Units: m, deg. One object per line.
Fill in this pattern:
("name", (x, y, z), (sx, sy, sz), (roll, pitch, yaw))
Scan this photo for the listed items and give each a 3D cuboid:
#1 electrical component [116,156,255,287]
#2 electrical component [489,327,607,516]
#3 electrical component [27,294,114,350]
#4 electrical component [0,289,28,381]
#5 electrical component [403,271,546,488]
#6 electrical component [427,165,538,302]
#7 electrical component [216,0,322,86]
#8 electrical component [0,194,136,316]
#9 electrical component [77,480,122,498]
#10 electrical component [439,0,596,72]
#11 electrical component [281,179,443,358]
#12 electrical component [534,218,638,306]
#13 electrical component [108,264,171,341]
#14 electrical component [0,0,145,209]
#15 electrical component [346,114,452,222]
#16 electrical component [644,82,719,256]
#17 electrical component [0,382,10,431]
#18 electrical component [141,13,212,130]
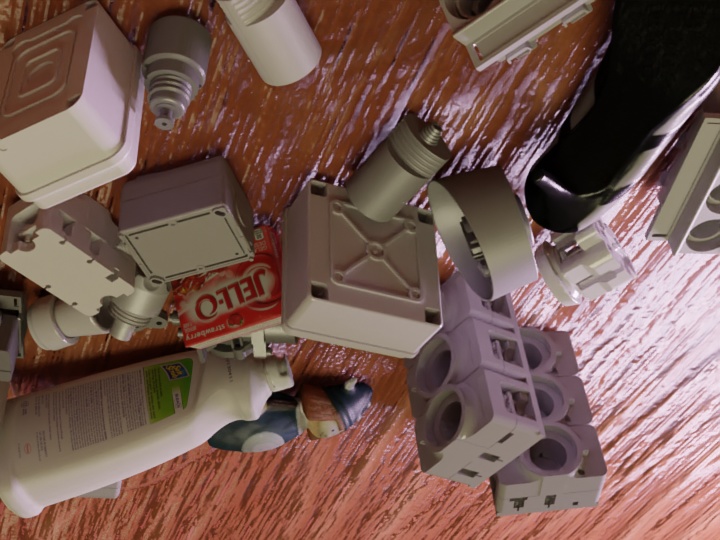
("electrical component", (-0.130, -0.036, 0.776), (0.096, 0.061, 0.061), (-15, 138, 9))
("electrical component", (0.151, 0.128, 0.935), (0.089, 0.150, 0.061), (-5, 140, -3))
("electrical component", (-0.231, 0.037, 0.859), (0.055, 0.045, 0.045), (-18, 138, 13))
("electrical component", (-0.327, 0.047, 0.835), (0.121, 0.063, 0.078), (7, 138, -9))
("electrical component", (0.084, 0.086, 0.877), (0.062, 0.150, 0.089), (21, 132, -29))
("electrical component", (0.092, -0.027, 0.793), (0.064, 0.099, 0.099), (-19, 138, 4))
("electrical component", (-0.059, -0.157, 0.661), (0.043, 0.043, 0.081), (-19, 138, 13))
("electrical component", (-0.212, -0.018, 0.790), (0.050, 0.055, 0.089), (-28, 135, 22))
("electrical component", (-0.255, 0.174, 0.999), (0.096, 0.061, 0.061), (6, 137, -14))
("electrical component", (0.112, -0.180, 0.643), (0.121, 0.078, 0.063), (-31, 155, 25))
("electrical component", (0.000, 0.000, 0.796), (0.109, 0.108, 0.056), (13, 144, -22))
("electrical component", (0.177, -0.007, 0.856), (0.057, 0.058, 0.078), (-32, 134, 22))
("electrical component", (-0.177, 0.025, 0.842), (0.043, 0.043, 0.062), (19, 107, -27))
("electrical component", (-0.179, -0.101, 0.657), (0.078, 0.113, 0.057), (-21, 134, 15))
("electrical component", (0.030, -0.076, 0.767), (0.043, 0.043, 0.081), (22, 131, -29))
("electrical component", (0.262, -0.073, 0.786), (0.079, 0.063, 0.121), (1, 138, -9))
("electrical component", (-0.354, 0.122, 0.890), (0.109, 0.108, 0.056), (-22, 134, 17))
("electrical component", (-0.117, -0.122, 0.672), (0.040, 0.078, 0.040), (3, 150, 2))
